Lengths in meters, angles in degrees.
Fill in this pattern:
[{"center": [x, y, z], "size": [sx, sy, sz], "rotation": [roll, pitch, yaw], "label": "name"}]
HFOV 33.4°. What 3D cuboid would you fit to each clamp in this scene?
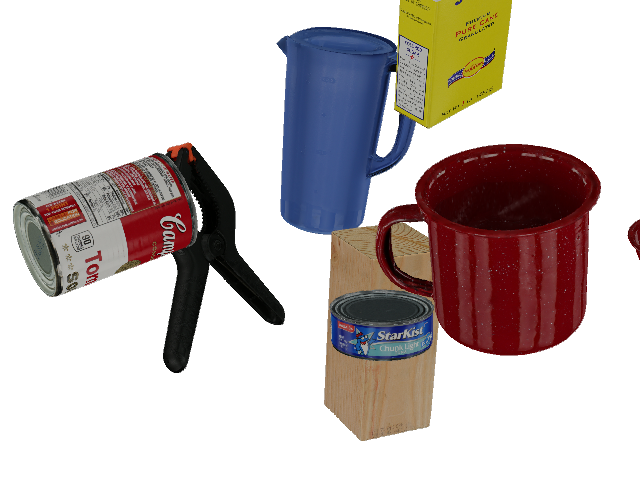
[{"center": [-0.104, 0.010, 1.034], "size": [0.036, 0.210, 0.164], "rotation": [-9, 1, 37], "label": "clamp"}]

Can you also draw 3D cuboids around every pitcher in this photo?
[{"center": [0.024, -0.133, 1.315], "size": [0.144, 0.243, 0.149], "rotation": [-4, 25, -22], "label": "pitcher"}]

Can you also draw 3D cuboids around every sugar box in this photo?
[{"center": [0.105, -0.182, 0.814], "size": [0.093, 0.176, 0.048], "rotation": [-31, 51, -31], "label": "sugar box"}]

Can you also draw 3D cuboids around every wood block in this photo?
[{"center": [0.066, 0.095, 1.136], "size": [0.090, 0.206, 0.091], "rotation": [-7, 22, -25], "label": "wood block"}]

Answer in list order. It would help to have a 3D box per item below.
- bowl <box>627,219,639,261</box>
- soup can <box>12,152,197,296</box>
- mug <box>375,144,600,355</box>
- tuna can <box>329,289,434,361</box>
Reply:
[{"center": [0.412, 0.022, 1.150], "size": [0.162, 0.055, 0.162], "rotation": [-1, 24, 0], "label": "bowl"}, {"center": [-0.142, -0.011, 0.704], "size": [0.102, 0.068, 0.069], "rotation": [-22, 11, -29], "label": "soup can"}, {"center": [0.087, 0.006, 0.565], "size": [0.117, 0.081, 0.093], "rotation": [-1, 33, 11], "label": "mug"}, {"center": [0.050, 0.069, 0.879], "size": [0.086, 0.034, 0.086], "rotation": [-1, 15, 0], "label": "tuna can"}]
